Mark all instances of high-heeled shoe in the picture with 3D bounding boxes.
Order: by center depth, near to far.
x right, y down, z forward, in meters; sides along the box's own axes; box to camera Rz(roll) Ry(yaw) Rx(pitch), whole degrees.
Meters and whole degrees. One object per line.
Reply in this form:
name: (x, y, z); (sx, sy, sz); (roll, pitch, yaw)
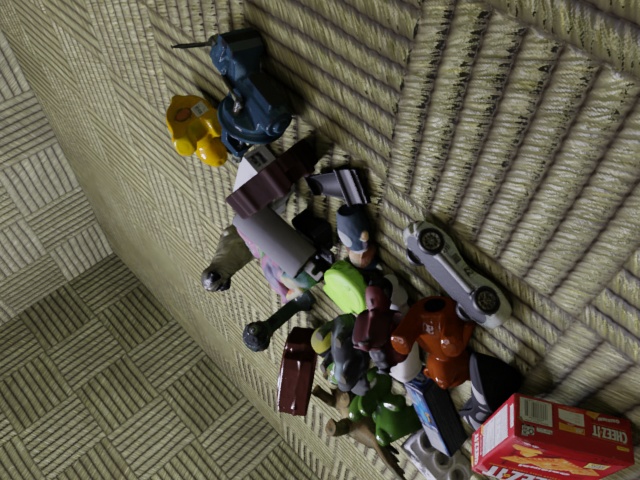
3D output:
high-heeled shoe: (0.269, 0.258, 0.930); (0.145, 0.086, 0.248); (10, 139, 53)

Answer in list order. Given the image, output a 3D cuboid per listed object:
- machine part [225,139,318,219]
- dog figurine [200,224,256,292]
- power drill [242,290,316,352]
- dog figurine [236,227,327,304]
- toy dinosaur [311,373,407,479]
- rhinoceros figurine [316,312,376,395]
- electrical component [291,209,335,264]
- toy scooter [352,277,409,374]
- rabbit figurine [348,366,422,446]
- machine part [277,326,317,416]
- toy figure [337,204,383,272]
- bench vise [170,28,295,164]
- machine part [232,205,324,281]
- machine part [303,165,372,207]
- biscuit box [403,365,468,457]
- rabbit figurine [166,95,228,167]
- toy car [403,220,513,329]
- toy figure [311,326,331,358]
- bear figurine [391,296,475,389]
machine part: (-0.082, -0.106, 0.944); (0.056, 0.179, 0.179); (53, 155, -11)
dog figurine: (-0.257, 0.046, 1.419); (0.172, 0.190, 0.121); (13, 134, 56)
power drill: (-0.107, 0.199, 1.354); (0.086, 0.207, 0.232); (40, 156, 9)
dog figurine: (-0.093, 0.029, 1.224); (0.219, 0.108, 0.191); (54, 156, 2)
toy dinosaur: (0.110, 0.457, 1.350); (0.198, 0.105, 0.472); (31, -170, -25)
rhinoceros figurine: (0.059, 0.239, 1.103); (0.073, 0.112, 0.190); (6, 118, 42)
electrical component: (-0.002, -0.003, 1.091); (0.119, 0.048, 0.074); (32, 149, 35)
toy scooter: (0.105, 0.167, 0.931); (0.075, 0.135, 0.183); (-3, 124, 27)
rabbit figurine: (0.143, 0.379, 1.242); (0.170, 0.159, 0.121); (65, 148, 23)
machine part: (-0.057, 0.345, 1.431); (0.087, 0.201, 0.201); (10, -170, 4)
toy figure: (0.070, 0.004, 0.974); (0.064, 0.058, 0.154); (-97, -11, -53)
bench vise: (-0.141, -0.233, 0.938); (0.224, 0.129, 0.240); (43, 145, 12)
machine part: (-0.089, -0.005, 1.068); (0.243, 0.079, 0.079); (42, 154, 5)
machine part: (0.030, -0.094, 0.931); (0.139, 0.039, 0.084); (13, 140, 52)
biscuit box: (0.245, 0.362, 1.137); (0.059, 0.063, 0.202); (14, 135, 54)
rabbit figurine: (-0.268, -0.227, 1.178); (0.163, 0.122, 0.173); (39, 171, 32)
toy car: (0.202, 0.051, 0.812); (0.202, 0.056, 0.073); (49, 161, 10)
toy figure: (0.047, 0.291, 1.346); (0.082, 0.089, 0.180); (-2, 121, 50)
bear figurine: (0.205, 0.196, 0.915); (0.120, 0.132, 0.195); (0, 121, 26)
